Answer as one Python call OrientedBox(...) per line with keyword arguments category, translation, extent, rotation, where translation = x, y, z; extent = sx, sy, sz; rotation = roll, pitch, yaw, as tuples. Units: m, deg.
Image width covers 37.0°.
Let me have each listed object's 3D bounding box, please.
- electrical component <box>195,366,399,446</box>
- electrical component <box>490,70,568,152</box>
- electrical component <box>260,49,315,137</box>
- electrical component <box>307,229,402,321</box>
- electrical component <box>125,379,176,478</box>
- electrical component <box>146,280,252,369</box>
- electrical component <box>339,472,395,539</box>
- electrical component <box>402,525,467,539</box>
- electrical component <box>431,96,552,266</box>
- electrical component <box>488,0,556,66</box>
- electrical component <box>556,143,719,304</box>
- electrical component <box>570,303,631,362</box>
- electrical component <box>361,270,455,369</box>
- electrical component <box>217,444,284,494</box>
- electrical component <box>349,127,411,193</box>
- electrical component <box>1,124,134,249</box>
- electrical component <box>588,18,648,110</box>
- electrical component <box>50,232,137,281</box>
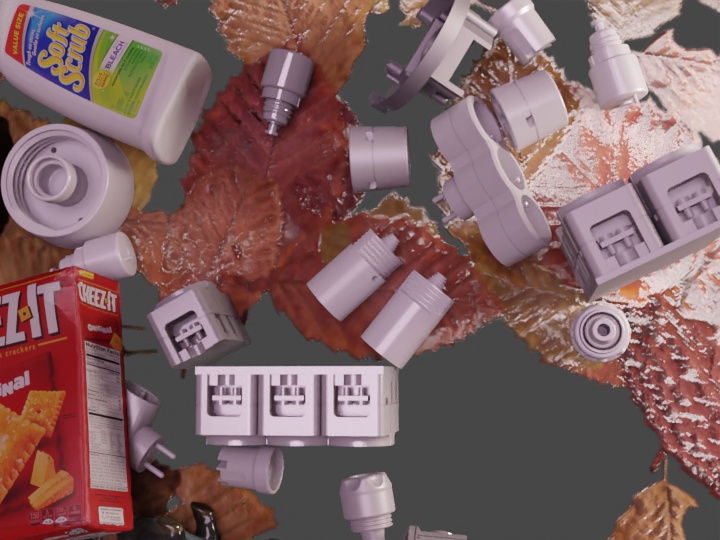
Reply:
OrientedBox(category="electrical component", translation=(-0.048, 0.109, 0.867), extent=(0.150, 0.089, 0.061), rotation=(-1, 84, 10))
OrientedBox(category="electrical component", translation=(0.139, -0.131, 0.878), extent=(0.047, 0.055, 0.055), rotation=(-24, 81, 3))
OrientedBox(category="electrical component", translation=(-0.066, -0.153, 0.922), extent=(0.040, 0.040, 0.078), rotation=(15, 87, 11))
OrientedBox(category="electrical component", translation=(0.000, 0.000, 0.894), extent=(0.081, 0.043, 0.043), rotation=(-42, 79, 3))
OrientedBox(category="electrical component", translation=(-0.193, 0.145, 0.912), extent=(0.079, 0.043, 0.077), rotation=(32, 91, 11))
OrientedBox(category="electrical component", translation=(-0.133, 0.046, 0.888), extent=(0.050, 0.089, 0.055), rotation=(-29, 80, 6))
OrientedBox(category="electrical component", translation=(0.008, 0.197, 0.873), extent=(0.043, 0.043, 0.062), rotation=(-10, 84, 9))
OrientedBox(category="electrical component", translation=(0.056, 0.243, 0.843), extent=(0.051, 0.080, 0.080), rotation=(4, 85, 5))
OrientedBox(category="electrical component", translation=(0.093, -0.065, 0.881), extent=(0.074, 0.052, 0.138), rotation=(-30, 79, 27))
OrientedBox(category="electrical component", translation=(0.135, -0.198, 0.893), extent=(0.040, 0.040, 0.046), rotation=(-37, 85, 4))
OrientedBox(category="electrical component", translation=(0.205, -0.031, 0.789), extent=(0.105, 0.186, 0.060), rotation=(-26, 81, 6))
OrientedBox(category="electrical component", translation=(0.190, 0.048, 0.847), extent=(0.048, 0.062, 0.048), rotation=(-1, 84, 10))
OrientedBox(category="electrical component", translation=(0.043, 0.036, 0.883), extent=(0.043, 0.043, 0.081), rotation=(39, 92, 11))
OrientedBox(category="electrical component", translation=(-0.092, 0.164, 0.896), extent=(0.046, 0.040, 0.040), rotation=(3, 85, 15))
OrientedBox(category="electrical component", translation=(0.017, -0.093, 0.895), extent=(0.047, 0.055, 0.055), rotation=(-3, 84, 6))
OrientedBox(category="electrical component", translation=(-0.259, -0.075, 0.937), extent=(0.108, 0.060, 0.108), rotation=(-1, 84, 10))
OrientedBox(category="electrical component", translation=(0.206, -0.167, 0.877), extent=(0.040, 0.040, 0.078), rotation=(-17, 81, 8))
OrientedBox(category="electrical component", translation=(-0.231, -0.006, 0.935), extent=(0.078, 0.040, 0.040), rotation=(-16, 82, 8))
